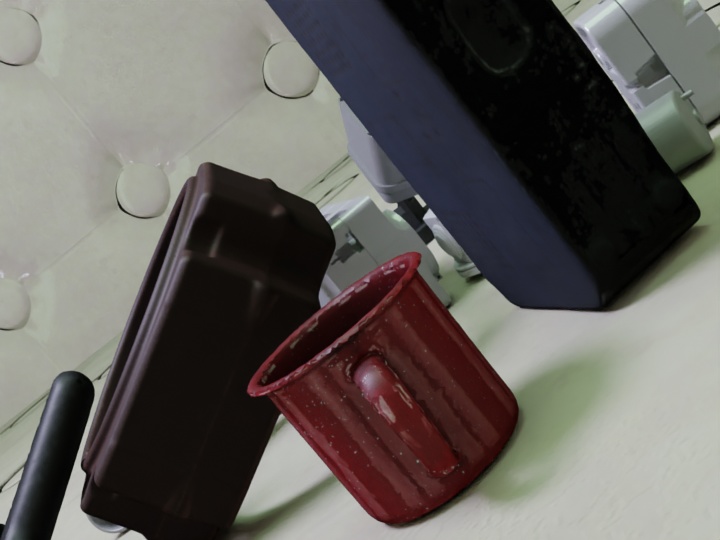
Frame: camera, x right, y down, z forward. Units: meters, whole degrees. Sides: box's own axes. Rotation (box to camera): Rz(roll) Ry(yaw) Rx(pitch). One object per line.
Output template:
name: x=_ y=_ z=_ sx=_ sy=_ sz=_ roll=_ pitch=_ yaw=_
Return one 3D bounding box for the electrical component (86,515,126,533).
electrical component: x=-0.178 y=0.168 z=0.803 sx=0.040 sy=0.040 sz=0.046 roll=-37 pitch=3 yaw=16

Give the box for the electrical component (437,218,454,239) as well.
electrical component: x=0.088 y=-0.034 z=0.645 sx=0.066 sy=0.076 sz=0.047 roll=-41 pitch=42 yaw=-13

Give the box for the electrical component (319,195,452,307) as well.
electrical component: x=0.000 y=0.000 z=0.755 sx=0.062 sy=0.089 sz=0.150 roll=-41 pitch=9 yaw=-10

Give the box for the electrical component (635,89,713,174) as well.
electrical component: x=0.159 y=-0.066 z=0.600 sx=0.078 sy=0.040 sz=0.040 roll=-34 pitch=10 yaw=29

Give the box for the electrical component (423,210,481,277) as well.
electrical component: x=0.086 y=-0.036 z=0.714 sx=0.080 sy=0.051 sz=0.080 roll=-38 pitch=9 yaw=7

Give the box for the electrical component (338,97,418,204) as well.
electrical component: x=0.050 y=-0.103 z=0.768 sx=0.113 sy=0.057 sz=0.078 roll=-22 pitch=38 yaw=-9

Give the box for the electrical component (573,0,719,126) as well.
electrical component: x=0.181 y=-0.128 z=0.643 sx=0.059 sy=0.095 sz=0.053 roll=-37 pitch=9 yaw=12
